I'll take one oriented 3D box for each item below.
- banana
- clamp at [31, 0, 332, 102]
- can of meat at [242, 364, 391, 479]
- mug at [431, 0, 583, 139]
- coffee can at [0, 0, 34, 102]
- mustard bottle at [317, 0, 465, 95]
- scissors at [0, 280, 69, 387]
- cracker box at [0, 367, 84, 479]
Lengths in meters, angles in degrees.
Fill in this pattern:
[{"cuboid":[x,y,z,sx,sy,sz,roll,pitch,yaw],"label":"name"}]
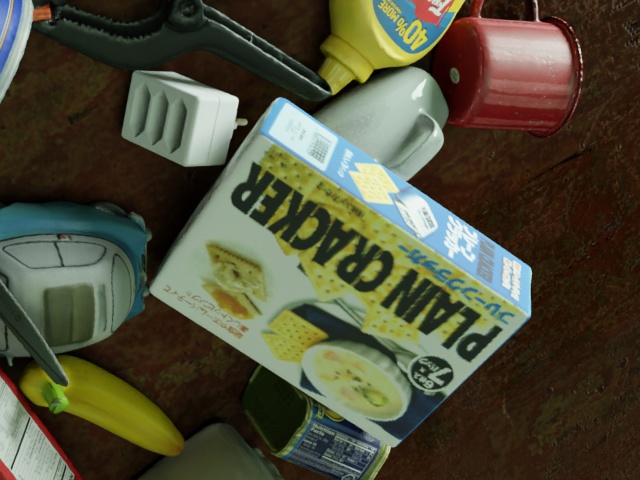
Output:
[{"cuboid":[-0.159,0.117,0.756,0.037,0.070,0.197,-41,155,2],"label":"banana"},{"cuboid":[-0.081,-0.147,0.681,0.210,0.036,0.164,-12,128,-9],"label":"clamp"},{"cuboid":[-0.006,0.142,0.838,0.083,0.102,0.057,29,97,-31],"label":"can of meat"},{"cuboid":[0.137,-0.136,0.802,0.081,0.093,0.117,0,97,-22],"label":"mug"},{"cuboid":[-0.248,-0.125,0.596,0.140,0.103,0.103,26,98,-33],"label":"coffee can"},{"cuboid":[0.062,-0.182,0.757,0.191,0.058,0.096,-51,135,1],"label":"mustard bottle"},{"cuboid":[-0.228,0.018,0.645,0.096,0.202,0.016,-29,165,10],"label":"scissors"},{"cuboid":[-0.255,0.160,0.698,0.164,0.072,0.213,-16,123,15],"label":"cracker box"}]
